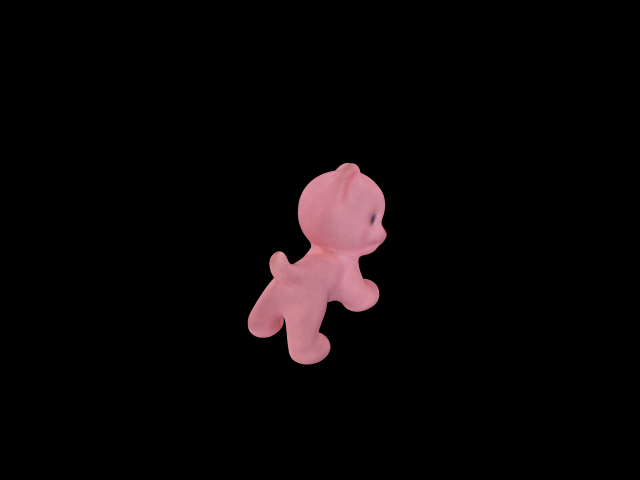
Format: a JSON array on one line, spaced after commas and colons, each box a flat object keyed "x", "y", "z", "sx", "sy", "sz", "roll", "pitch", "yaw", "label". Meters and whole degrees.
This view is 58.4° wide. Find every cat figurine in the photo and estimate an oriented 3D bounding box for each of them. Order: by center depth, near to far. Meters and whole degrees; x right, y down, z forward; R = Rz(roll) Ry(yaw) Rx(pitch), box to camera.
[{"x": 0.004, "y": 0.001, "z": 0.400, "sx": 0.067, "sy": 0.118, "sz": 0.128, "roll": 21, "pitch": 41, "yaw": 27, "label": "cat figurine"}]
